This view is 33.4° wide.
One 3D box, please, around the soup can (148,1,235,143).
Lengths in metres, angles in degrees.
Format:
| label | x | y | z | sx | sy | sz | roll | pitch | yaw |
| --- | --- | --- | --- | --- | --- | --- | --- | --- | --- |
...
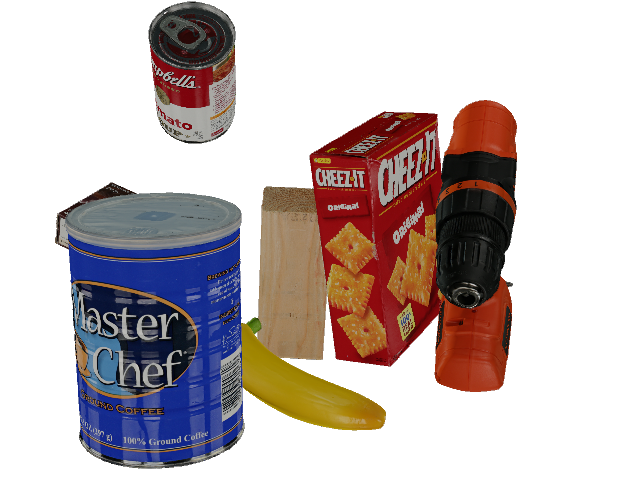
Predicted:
| label | x | y | z | sx | sy | sz | roll | pitch | yaw |
| --- | --- | --- | --- | --- | --- | --- | --- | --- | --- |
| soup can | -0.103 | -0.135 | 0.872 | 0.068 | 0.068 | 0.102 | 0 | -31 | -5 |

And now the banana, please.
| label | x | y | z | sx | sy | sz | roll | pitch | yaw |
| --- | --- | --- | --- | --- | --- | --- | --- | --- | --- |
| banana | -0.031 | 0.106 | 0.859 | 0.069 | 0.037 | 0.198 | -20 | 31 | -28 |

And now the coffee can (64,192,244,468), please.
| label | x | y | z | sx | sy | sz | roll | pitch | yaw |
| --- | --- | --- | --- | --- | --- | --- | --- | --- | --- |
| coffee can | -0.098 | 0.051 | 0.645 | 0.103 | 0.140 | 0.103 | 0 | 16 | 0 |

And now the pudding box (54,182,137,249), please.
| label | x | y | z | sx | sy | sz | roll | pitch | yaw |
| --- | --- | --- | --- | --- | --- | --- | --- | --- | --- |
| pudding box | -0.182 | -0.007 | 1.022 | 0.113 | 0.039 | 0.089 | 21 | 29 | 16 |

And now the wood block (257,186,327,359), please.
| label | x | y | z | sx | sy | sz | roll | pitch | yaw |
| --- | --- | --- | --- | --- | --- | --- | --- | --- | --- |
| wood block | -0.035 | 0.042 | 1.395 | 0.090 | 0.206 | 0.091 | 3 | 23 | -2 |

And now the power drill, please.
| label | x | y | z | sx | sy | sz | roll | pitch | yaw |
| --- | --- | --- | --- | --- | --- | --- | --- | --- | --- |
| power drill | 0.110 | 0.022 | 0.757 | 0.057 | 0.188 | 0.184 | 6 | 45 | 11 |

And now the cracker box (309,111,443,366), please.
| label | x | y | z | sx | sy | sz | roll | pitch | yaw |
| --- | --- | --- | --- | --- | --- | --- | --- | --- | --- |
| cracker box | 0.068 | -0.006 | 1.068 | 0.072 | 0.214 | 0.164 | 5 | 23 | 29 |
